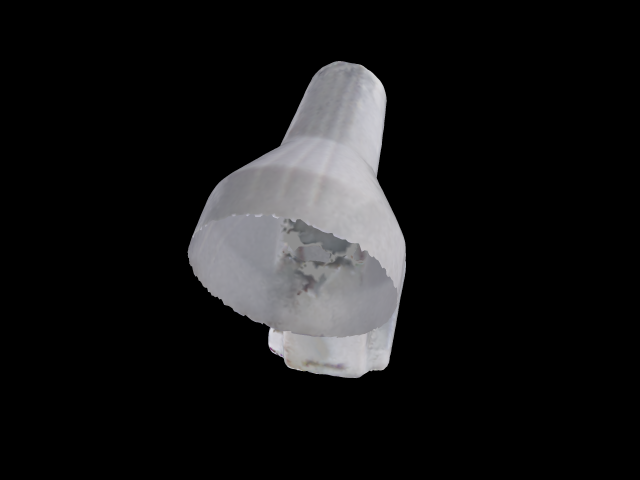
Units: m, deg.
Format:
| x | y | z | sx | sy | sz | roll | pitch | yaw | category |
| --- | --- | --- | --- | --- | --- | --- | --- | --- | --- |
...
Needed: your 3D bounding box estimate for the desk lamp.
| x | y | z | sx | sy | sz | roll | pitch | yaw | category |
| --- | --- | --- | --- | --- | --- | --- | --- | --- | --- |
| 0.004 | 0.001 | 0.400 | 0.117 | 0.214 | 0.203 | 8 | 39 | 10 | desk lamp |
